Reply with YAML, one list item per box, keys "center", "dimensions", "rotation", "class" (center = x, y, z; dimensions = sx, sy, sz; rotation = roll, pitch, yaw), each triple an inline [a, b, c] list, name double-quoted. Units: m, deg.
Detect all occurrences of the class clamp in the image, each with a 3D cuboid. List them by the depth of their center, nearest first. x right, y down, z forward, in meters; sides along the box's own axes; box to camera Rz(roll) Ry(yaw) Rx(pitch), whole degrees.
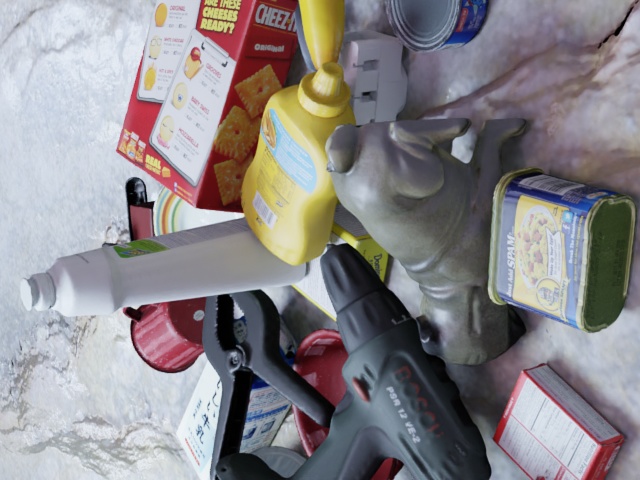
- center: [-0.074, 0.125, 1.025]
  dimensions: [0.165, 0.036, 0.210]
  rotation: [-41, 57, 28]
  class: "clamp"
- center: [-0.212, 0.012, 1.268]
  dimensions: [0.171, 0.039, 0.120]
  rotation: [78, -158, -54]
  class: "clamp"

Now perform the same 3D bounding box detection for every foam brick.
- center: [-0.167, -0.019, 1.199]
  dimensions: [0.053, 0.078, 0.051]
  rotation: [12, 111, 53]
  class: "foam brick"

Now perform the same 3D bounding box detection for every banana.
- center: [-0.018, -0.233, 0.871]
  dimensions: [0.070, 0.037, 0.198]
  rotation: [-48, 62, 49]
  class: "banana"

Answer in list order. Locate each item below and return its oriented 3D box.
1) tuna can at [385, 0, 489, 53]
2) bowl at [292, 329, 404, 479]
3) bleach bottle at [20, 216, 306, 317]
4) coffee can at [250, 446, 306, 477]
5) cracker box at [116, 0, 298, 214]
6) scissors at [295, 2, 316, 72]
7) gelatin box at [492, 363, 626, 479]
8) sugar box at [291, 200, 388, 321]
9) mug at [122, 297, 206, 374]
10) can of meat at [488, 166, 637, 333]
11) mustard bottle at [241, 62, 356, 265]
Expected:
- center: [0.090, -0.189, 0.824]
  dimensions: [0.086, 0.033, 0.086]
  rotation: [22, 117, 51]
  class: "tuna can"
- center: [0.039, 0.155, 0.978]
  dimensions: [0.162, 0.055, 0.162]
  rotation: [21, 117, 50]
  class: "bowl"
- center: [-0.141, 0.025, 0.945]
  dimensions: [0.103, 0.250, 0.068]
  rotation: [9, 106, 56]
  class: "bleach bottle"
- center: [-0.069, 0.291, 1.131]
  dimensions: [0.141, 0.102, 0.103]
  rotation: [-50, 59, 49]
  class: "coffee can"
- center: [-0.109, -0.154, 1.047]
  dimensions: [0.164, 0.071, 0.214]
  rotation: [33, 110, 45]
  class: "cracker box"
- center: [-0.016, -0.224, 0.938]
  dimensions: [0.096, 0.016, 0.202]
  rotation: [-10, -93, -80]
  class: "scissors"
- center: [0.178, 0.149, 0.803]
  dimensions: [0.089, 0.030, 0.073]
  rotation: [45, 132, 39]
  class: "gelatin box"
- center: [-0.006, 0.001, 1.008]
  dimensions: [0.176, 0.048, 0.093]
  rotation: [40, 130, 47]
  class: "sugar box"
- center: [-0.166, 0.090, 1.206]
  dimensions: [0.082, 0.117, 0.093]
  rotation: [-35, 33, 48]
  class: "mug"
- center: [0.170, 0.007, 0.750]
  dimensions: [0.084, 0.057, 0.102]
  rotation: [22, 118, 48]
  class: "can of meat"
- center: [-0.013, -0.071, 0.884]
  dimensions: [0.096, 0.058, 0.192]
  rotation: [54, 147, 26]
  class: "mustard bottle"
